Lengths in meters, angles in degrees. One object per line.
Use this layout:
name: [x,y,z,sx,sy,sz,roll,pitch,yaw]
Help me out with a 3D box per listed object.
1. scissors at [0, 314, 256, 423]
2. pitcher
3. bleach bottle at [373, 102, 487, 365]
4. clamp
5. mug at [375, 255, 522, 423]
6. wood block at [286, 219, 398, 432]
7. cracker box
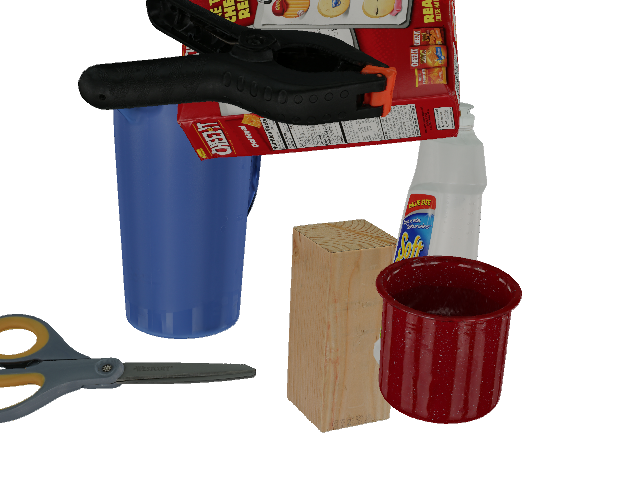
scissors: [-0.149,0.075,0.707,0.201,0.016,0.096,-11,44,-7]
pitcher: [-0.120,-0.040,0.999,0.149,0.243,0.145,-1,14,-11]
bleach bottle: [0.101,0.002,0.940,0.068,0.251,0.103,0,17,-18]
clamp: [-0.047,-0.094,0.602,0.172,0.039,0.120,15,45,16]
mug: [0.082,0.060,0.707,0.093,0.081,0.117,4,24,6]
wood block: [0.024,0.091,1.162,0.090,0.206,0.091,-7,21,-26]
cracker box: [0.001,-0.155,0.854,0.214,0.164,0.072,-5,-28,10]
